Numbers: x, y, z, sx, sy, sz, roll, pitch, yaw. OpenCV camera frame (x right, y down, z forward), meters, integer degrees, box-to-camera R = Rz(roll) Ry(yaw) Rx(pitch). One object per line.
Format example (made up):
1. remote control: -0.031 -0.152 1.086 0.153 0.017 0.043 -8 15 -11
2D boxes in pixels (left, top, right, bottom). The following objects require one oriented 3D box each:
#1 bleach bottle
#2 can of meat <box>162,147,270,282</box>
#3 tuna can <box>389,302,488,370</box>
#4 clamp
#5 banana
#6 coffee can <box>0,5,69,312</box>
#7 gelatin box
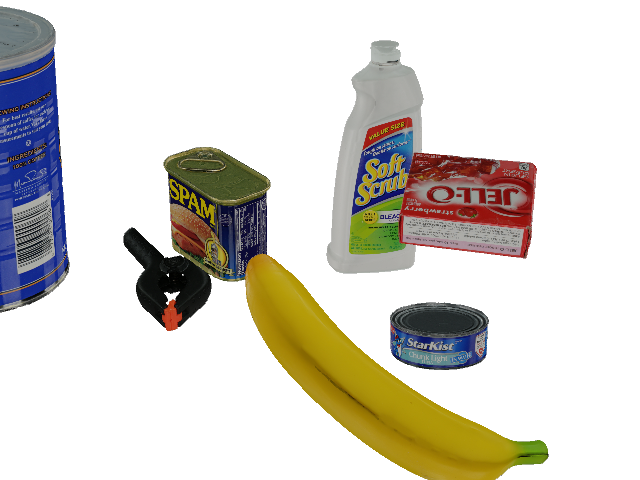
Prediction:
1. bleach bottle: 0.059 -0.090 1.159 0.102 0.251 0.068 -3 25 -7
2. can of meat: -0.089 -0.022 0.921 0.057 0.084 0.102 -23 38 -34
3. tuna can: 0.103 0.083 0.934 0.086 0.034 0.086 0 15 0
4. clamp: -0.148 0.032 1.154 0.120 0.039 0.171 -13 38 -6
5. banana: 0.023 0.073 0.563 0.198 0.037 0.069 35 20 19
6. coffee can: -0.191 -0.045 0.574 0.103 0.140 0.103 2 28 -1
7. gelatin box: 0.103 -0.026 0.738 0.089 0.030 0.073 6 41 10
